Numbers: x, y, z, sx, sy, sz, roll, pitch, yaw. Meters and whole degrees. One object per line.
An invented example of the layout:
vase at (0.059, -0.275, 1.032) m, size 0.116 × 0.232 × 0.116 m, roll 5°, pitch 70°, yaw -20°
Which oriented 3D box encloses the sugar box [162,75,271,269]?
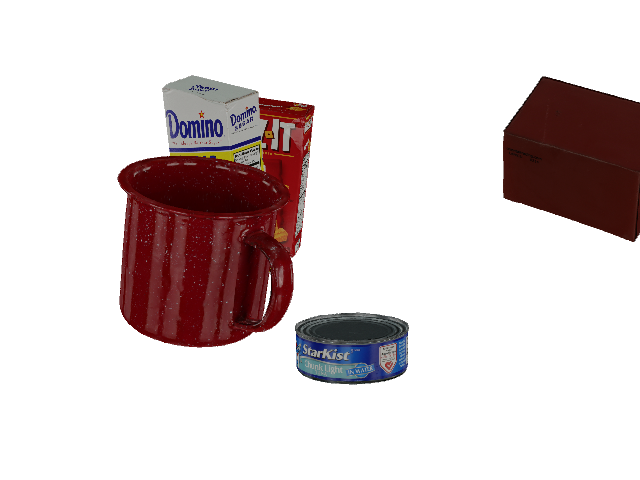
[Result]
sugar box at (-0.094, -0.055, 0.974) m, size 0.093 × 0.176 × 0.048 m, roll 19°, pitch 35°, yaw 42°

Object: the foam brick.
foam brick at (0.143, -0.045, 0.572) m, size 0.078 × 0.053 × 0.051 m, roll 22°, pitch 55°, yaw 27°

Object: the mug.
mug at (-0.059, 0.010, 0.584) m, size 0.117 × 0.081 × 0.093 m, roll 25°, pitch 27°, yaw 35°

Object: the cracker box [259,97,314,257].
cracker box at (-0.103, -0.091, 1.505) m, size 0.164 × 0.214 × 0.072 m, roll 9°, pitch 21°, yaw 6°

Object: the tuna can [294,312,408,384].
tuna can at (0.023, 0.080, 0.802) m, size 0.086 × 0.034 × 0.086 m, roll -1°, pitch 10°, yaw 0°
